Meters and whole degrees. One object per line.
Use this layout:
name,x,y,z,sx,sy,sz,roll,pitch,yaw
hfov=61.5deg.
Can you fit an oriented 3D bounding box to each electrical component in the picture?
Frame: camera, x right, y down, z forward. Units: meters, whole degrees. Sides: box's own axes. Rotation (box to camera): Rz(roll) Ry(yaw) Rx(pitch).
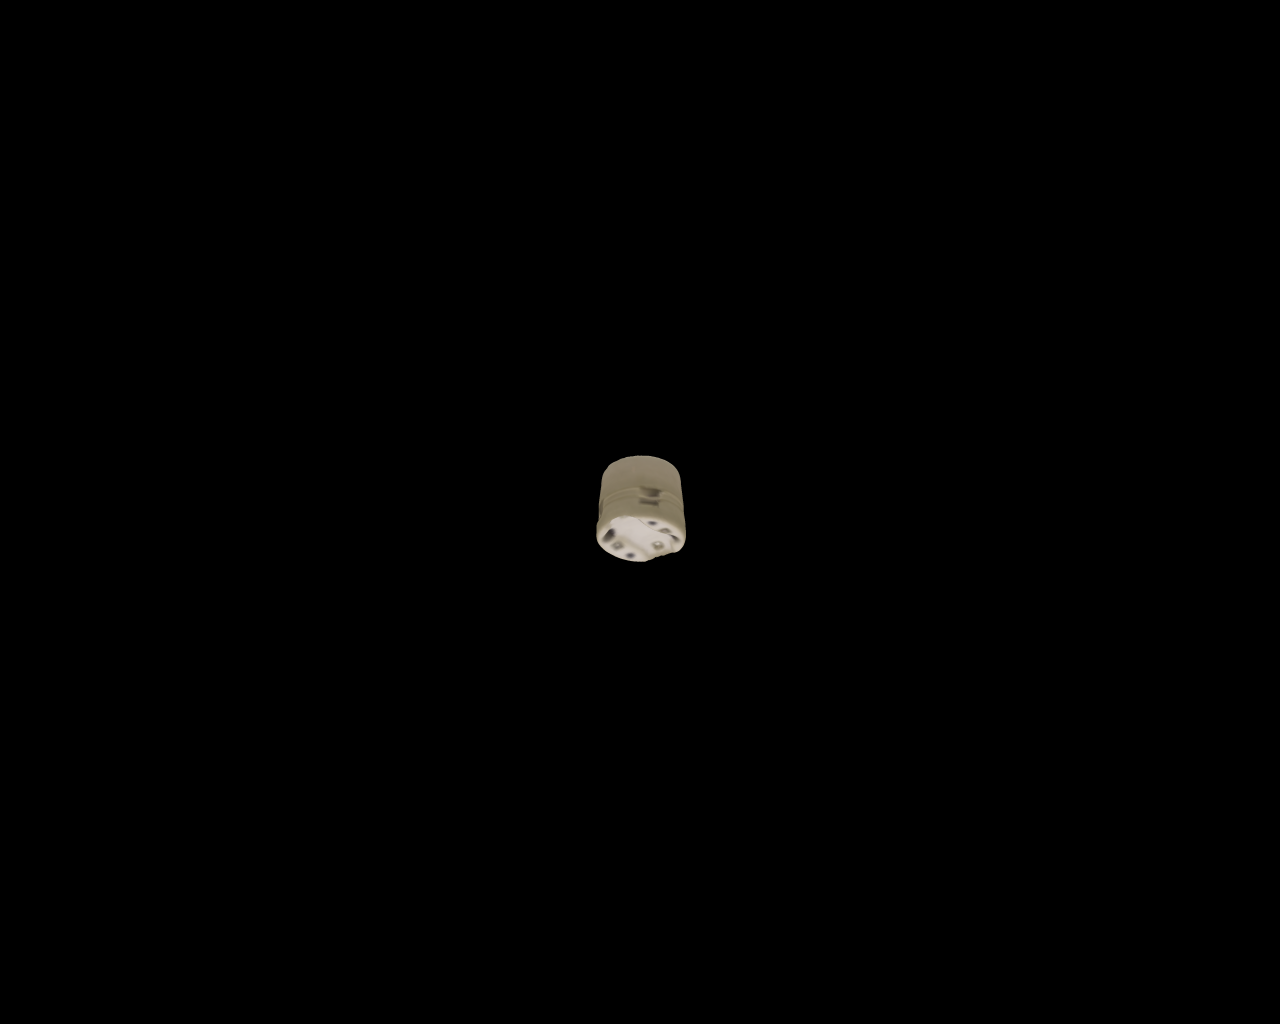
electrical component,0.001,-0.003,0.650,0.055,0.047,0.055,0,-33,0
